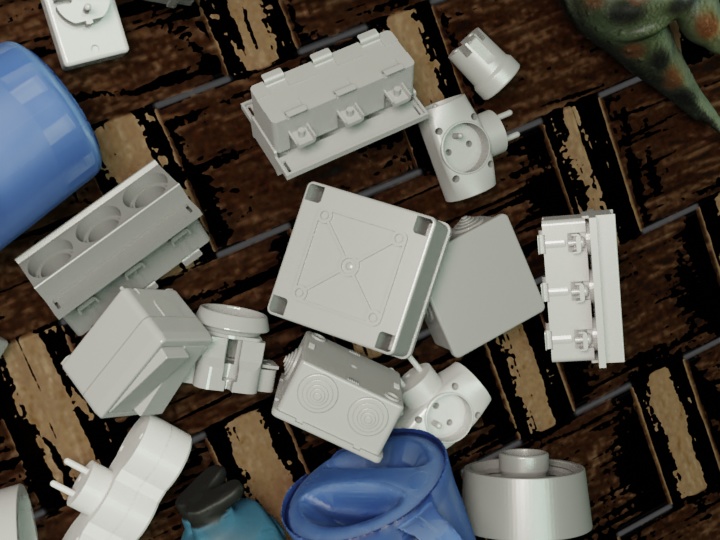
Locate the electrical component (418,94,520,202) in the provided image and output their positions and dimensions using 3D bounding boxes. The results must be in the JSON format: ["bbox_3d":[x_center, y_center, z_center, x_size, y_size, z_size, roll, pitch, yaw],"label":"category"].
[{"bbox_3d":[0.093,-0.105,0.869,0.079,0.044,0.077,-24,102,-14],"label":"electrical component"}]

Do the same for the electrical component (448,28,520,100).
[{"bbox_3d":[0.099,-0.167,0.869,0.046,0.040,0.040,43,81,-11],"label":"electrical component"}]

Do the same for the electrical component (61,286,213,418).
[{"bbox_3d":[-0.161,0.066,0.772,0.096,0.062,0.061,-49,67,17],"label":"electrical component"}]

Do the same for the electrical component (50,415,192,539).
[{"bbox_3d":[-0.192,0.166,0.798,0.074,0.052,0.138,33,85,-18],"label":"electrical component"}]

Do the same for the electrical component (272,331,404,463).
[{"bbox_3d":[-0.015,0.093,0.817,0.100,0.099,0.048,25,101,-5],"label":"electrical component"}]

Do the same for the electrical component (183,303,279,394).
[{"bbox_3d":[-0.100,0.058,0.815,0.078,0.058,0.057,9,95,-18],"label":"electrical component"}]

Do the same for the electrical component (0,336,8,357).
[{"bbox_3d":[-0.300,0.049,0.749,0.077,0.065,0.047,29,85,11],"label":"electrical component"}]

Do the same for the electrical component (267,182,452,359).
[{"bbox_3d":[0.000,0.000,0.816,0.109,0.056,0.108,18,89,18],"label":"electrical component"}]

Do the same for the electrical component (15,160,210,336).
[{"bbox_3d":[-0.175,-0.014,0.777,0.121,0.079,0.063,-38,134,-11],"label":"electrical component"}]

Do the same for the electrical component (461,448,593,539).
[{"bbox_3d":[0.135,0.179,0.879,0.108,0.108,0.060,-1,90,-18],"label":"electrical component"}]

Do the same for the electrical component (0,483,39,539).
[{"bbox_3d":[-0.261,0.209,0.753,0.060,0.108,0.108,-8,98,-11],"label":"electrical component"}]

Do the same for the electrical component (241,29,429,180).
[{"bbox_3d":[-0.020,-0.129,0.814,0.121,0.063,0.078,-25,62,-14],"label":"electrical component"}]

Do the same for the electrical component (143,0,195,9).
[{"bbox_3d":[-0.139,-0.249,0.763,0.057,0.078,0.113,7,93,-16],"label":"electrical component"}]

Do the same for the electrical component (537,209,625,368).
[{"bbox_3d":[0.184,0.014,0.896,0.063,0.079,0.121,-4,97,11],"label":"electrical component"}]

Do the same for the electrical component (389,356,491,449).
[{"bbox_3d":[0.054,0.103,0.876,0.077,0.044,0.079,-41,105,-10],"label":"electrical component"}]

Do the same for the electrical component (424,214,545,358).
[{"bbox_3d":[0.089,0.011,0.877,0.100,0.048,0.099,-28,103,-14],"label":"electrical component"}]

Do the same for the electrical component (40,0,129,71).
[{"bbox_3d":[-0.195,-0.188,0.751,0.047,0.076,0.083,-18,100,-16],"label":"electrical component"}]
